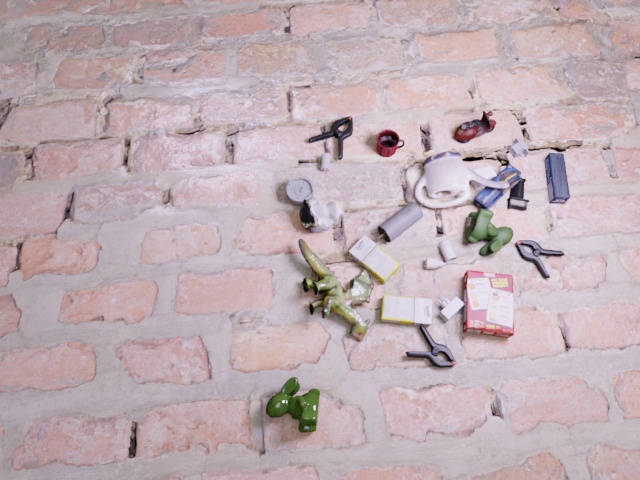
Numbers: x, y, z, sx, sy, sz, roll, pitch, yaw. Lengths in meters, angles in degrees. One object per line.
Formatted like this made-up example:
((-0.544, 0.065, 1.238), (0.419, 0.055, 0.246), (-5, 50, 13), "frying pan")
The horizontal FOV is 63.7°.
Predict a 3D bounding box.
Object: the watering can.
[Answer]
((0.531, -0.243, 1.988), (0.346, 0.102, 0.228), (-13, 67, 16), "watering can")

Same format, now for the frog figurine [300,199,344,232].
((0.006, -0.099, 1.975), (0.160, 0.120, 0.139), (-12, 51, -42), "frog figurine")

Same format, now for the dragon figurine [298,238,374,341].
((0.074, 0.164, 1.858), (0.243, 0.120, 0.417), (-6, 67, -19), "dragon figurine")
